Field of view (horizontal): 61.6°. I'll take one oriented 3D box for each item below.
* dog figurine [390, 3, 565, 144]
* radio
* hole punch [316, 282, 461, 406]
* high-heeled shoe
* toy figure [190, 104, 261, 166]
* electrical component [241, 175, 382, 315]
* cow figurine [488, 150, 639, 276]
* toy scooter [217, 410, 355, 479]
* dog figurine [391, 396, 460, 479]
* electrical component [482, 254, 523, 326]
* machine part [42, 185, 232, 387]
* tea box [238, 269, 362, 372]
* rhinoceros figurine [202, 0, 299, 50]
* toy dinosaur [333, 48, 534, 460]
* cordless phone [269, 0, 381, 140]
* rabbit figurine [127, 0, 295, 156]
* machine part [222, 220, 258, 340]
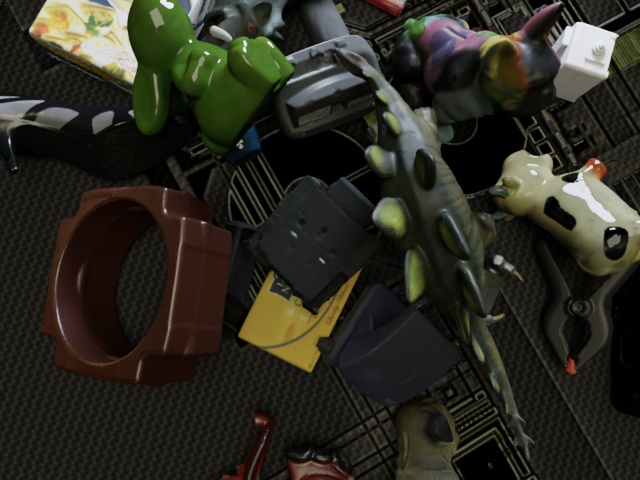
[{"bbox_3d":[0.176,-0.210,0.613,0.108,0.219,0.191,-32,87,-10],"label":"dog figurine"},{"bbox_3d":[0.442,0.113,0.666,0.131,0.073,0.229,5,82,-2],"label":"radio"},{"bbox_3d":[0.083,0.127,0.610,0.142,0.092,0.116,43,78,-36],"label":"hole punch"},{"bbox_3d":[-0.290,-0.146,0.666,0.249,0.086,0.145,-15,52,-23],"label":"high-heeled shoe"},{"bbox_3d":[-0.126,-0.168,0.671,0.064,0.058,0.154,-25,83,-41],"label":"toy figure"},{"bbox_3d":[-0.001,-0.002,0.590,0.115,0.058,0.134,42,83,2],"label":"electrical component"},{"bbox_3d":[0.290,-0.037,0.645,0.127,0.085,0.195,-29,54,-5],"label":"cow figurine"},{"bbox_3d":[-0.036,0.270,0.618,0.184,0.075,0.135,5,82,2],"label":"toy scooter"},{"bbox_3d":[0.128,0.282,0.581,0.121,0.172,0.190,-5,91,-15],"label":"dog figurine"},{"bbox_3d":[0.199,0.058,0.669,0.078,0.045,0.102,32,83,-1],"label":"electrical component"},{"bbox_3d":[-0.198,0.048,0.584,0.202,0.087,0.201,0,80,32],"label":"machine part"},{"bbox_3d":[-0.016,0.059,0.644,0.098,0.068,0.169,25,83,0],"label":"tea box"},{"bbox_3d":[-0.075,-0.286,0.662,0.112,0.073,0.190,38,78,22],"label":"rhinoceros figurine"},{"bbox_3d":[0.128,0.002,0.586,0.105,0.198,0.471,-27,96,24],"label":"toy dinosaur"},{"bbox_3d":[-0.012,-0.232,0.684,0.147,0.088,0.184,-22,74,-5],"label":"cordless phone"},{"bbox_3d":[-0.136,-0.186,0.584,0.170,0.121,0.159,41,121,-8],"label":"rabbit figurine"},{"bbox_3d":[-0.103,0.043,0.639,0.039,0.084,0.139,2,64,27],"label":"machine part"}]
